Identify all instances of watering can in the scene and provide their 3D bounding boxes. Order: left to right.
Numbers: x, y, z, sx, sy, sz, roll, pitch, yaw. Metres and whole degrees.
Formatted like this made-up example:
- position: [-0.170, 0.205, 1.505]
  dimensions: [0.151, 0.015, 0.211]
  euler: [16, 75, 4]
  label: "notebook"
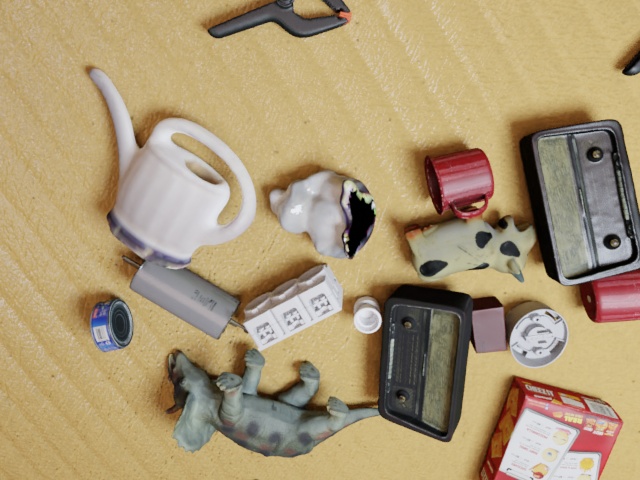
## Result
- position: [-0.261, -0.099, 0.807]
  dimensions: [0.349, 0.104, 0.222]
  euler: [36, 104, 9]
  label: "watering can"

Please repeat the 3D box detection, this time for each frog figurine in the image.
- position: [0.002, -0.041, 0.812]
  dimensions: [0.159, 0.124, 0.135]
  euler: [6, 118, 40]
  label: "frog figurine"
